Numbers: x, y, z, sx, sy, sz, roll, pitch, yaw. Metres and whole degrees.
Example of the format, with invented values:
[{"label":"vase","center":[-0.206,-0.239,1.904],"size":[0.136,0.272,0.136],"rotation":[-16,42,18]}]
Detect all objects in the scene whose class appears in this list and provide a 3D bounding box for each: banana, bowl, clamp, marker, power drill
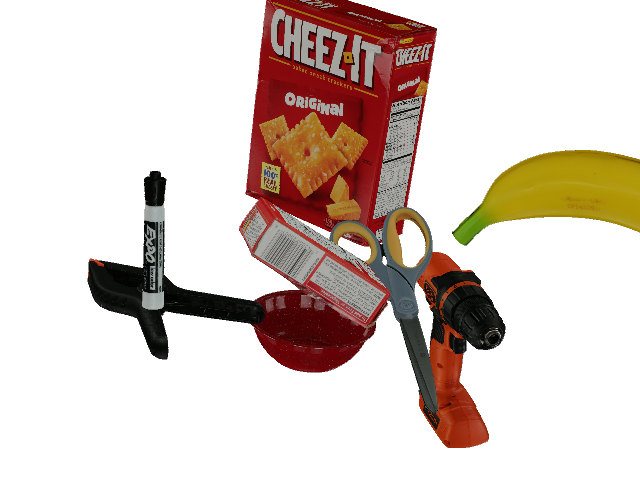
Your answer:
[{"label":"banana","center":[0.176,-0.007,0.578],"size":[0.198,0.070,0.037],"rotation":[16,17,14]},{"label":"bowl","center":[-0.013,0.119,1.331],"size":[0.162,0.055,0.162],"rotation":[5,22,-2]},{"label":"clamp","center":[-0.188,0.069,1.173],"size":[0.210,0.036,0.164],"rotation":[19,21,26]},{"label":"marker","center":[-0.144,0.000,0.921],"size":[0.020,0.121,0.020],"rotation":[3,15,-1]},{"label":"power drill","center":[0.149,0.124,1.143],"size":[0.057,0.188,0.184],"rotation":[-5,23,-11]}]

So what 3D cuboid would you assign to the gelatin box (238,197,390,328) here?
[{"label":"gelatin box","center":[-0.005,0.013,0.664],"size":[0.089,0.030,0.073],"rotation":[33,5,-15]}]

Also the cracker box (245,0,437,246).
[{"label":"cracker box","center":[0.013,-0.121,1.045],"size":[0.164,0.214,0.071],"rotation":[25,31,33]}]

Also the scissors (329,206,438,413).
[{"label":"scissors","center":[0.049,0.048,0.854],"size":[0.096,0.201,0.016],"rotation":[5,-42,3]}]
